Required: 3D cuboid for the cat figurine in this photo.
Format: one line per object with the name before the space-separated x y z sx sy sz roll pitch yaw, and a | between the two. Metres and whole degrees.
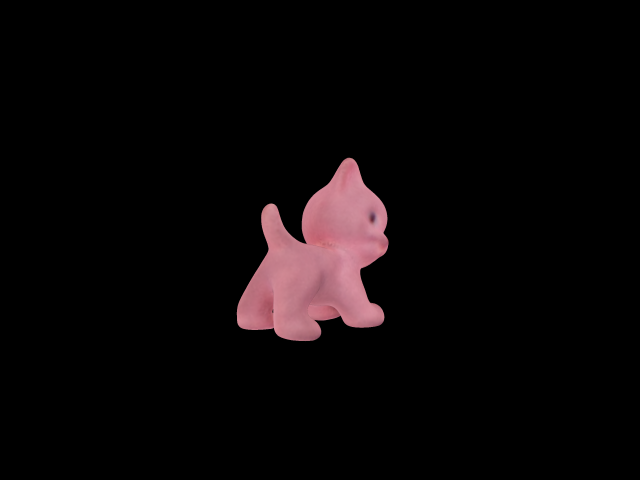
cat figurine | 0.004 0.001 0.400 0.067 0.118 0.128 2 3 41
